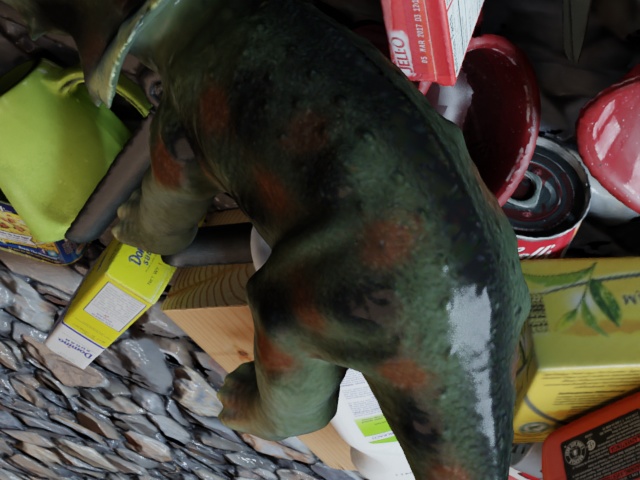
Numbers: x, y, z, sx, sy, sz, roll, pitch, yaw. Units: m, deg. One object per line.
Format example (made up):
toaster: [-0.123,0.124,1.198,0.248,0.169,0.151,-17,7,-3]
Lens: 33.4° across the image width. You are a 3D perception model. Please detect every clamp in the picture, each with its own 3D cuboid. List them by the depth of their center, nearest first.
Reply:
clamp: [-0.090,-0.095,0.590,0.210,0.036,0.164,-16,111,22]
clamp: [-0.004,0.001,0.624,0.171,0.039,0.120,-39,127,13]

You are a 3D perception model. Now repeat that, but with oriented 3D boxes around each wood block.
wood block: [-0.002,0.075,0.763,0.091,0.090,0.206,-6,137,42]

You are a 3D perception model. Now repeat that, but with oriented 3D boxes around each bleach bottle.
bleach bottle: [0.033,0.078,0.633,0.102,0.068,0.251,-14,136,-1]

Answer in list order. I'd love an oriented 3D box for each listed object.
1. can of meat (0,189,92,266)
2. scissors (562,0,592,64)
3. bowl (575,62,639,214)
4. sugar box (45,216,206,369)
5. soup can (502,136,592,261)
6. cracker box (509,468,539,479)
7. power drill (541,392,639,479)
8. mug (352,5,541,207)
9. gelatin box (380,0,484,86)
can of meat: [-0.223,-0.030,0.795,0.102,0.057,0.084,16,149,16]
scissors: [0.091,-0.156,0.434,0.096,0.016,0.202,23,148,7]
bowl: [0.196,-0.048,0.460,0.162,0.055,0.162,21,162,7]
sugar box: [-0.148,0.028,0.793,0.048,0.093,0.177,35,146,-14]
soup can: [0.105,-0.003,0.597,0.068,0.068,0.102,20,149,8]
cracker box: [0.239,0.145,0.714,0.214,0.072,0.164,23,147,6]
power drill: [0.225,0.135,0.567,0.187,0.057,0.185,30,130,-32]
mug: [0.048,-0.071,0.518,0.082,0.093,0.117,26,115,46]
gelatin box: [0.049,-0.120,0.443,0.030,0.089,0.073,9,145,21]
